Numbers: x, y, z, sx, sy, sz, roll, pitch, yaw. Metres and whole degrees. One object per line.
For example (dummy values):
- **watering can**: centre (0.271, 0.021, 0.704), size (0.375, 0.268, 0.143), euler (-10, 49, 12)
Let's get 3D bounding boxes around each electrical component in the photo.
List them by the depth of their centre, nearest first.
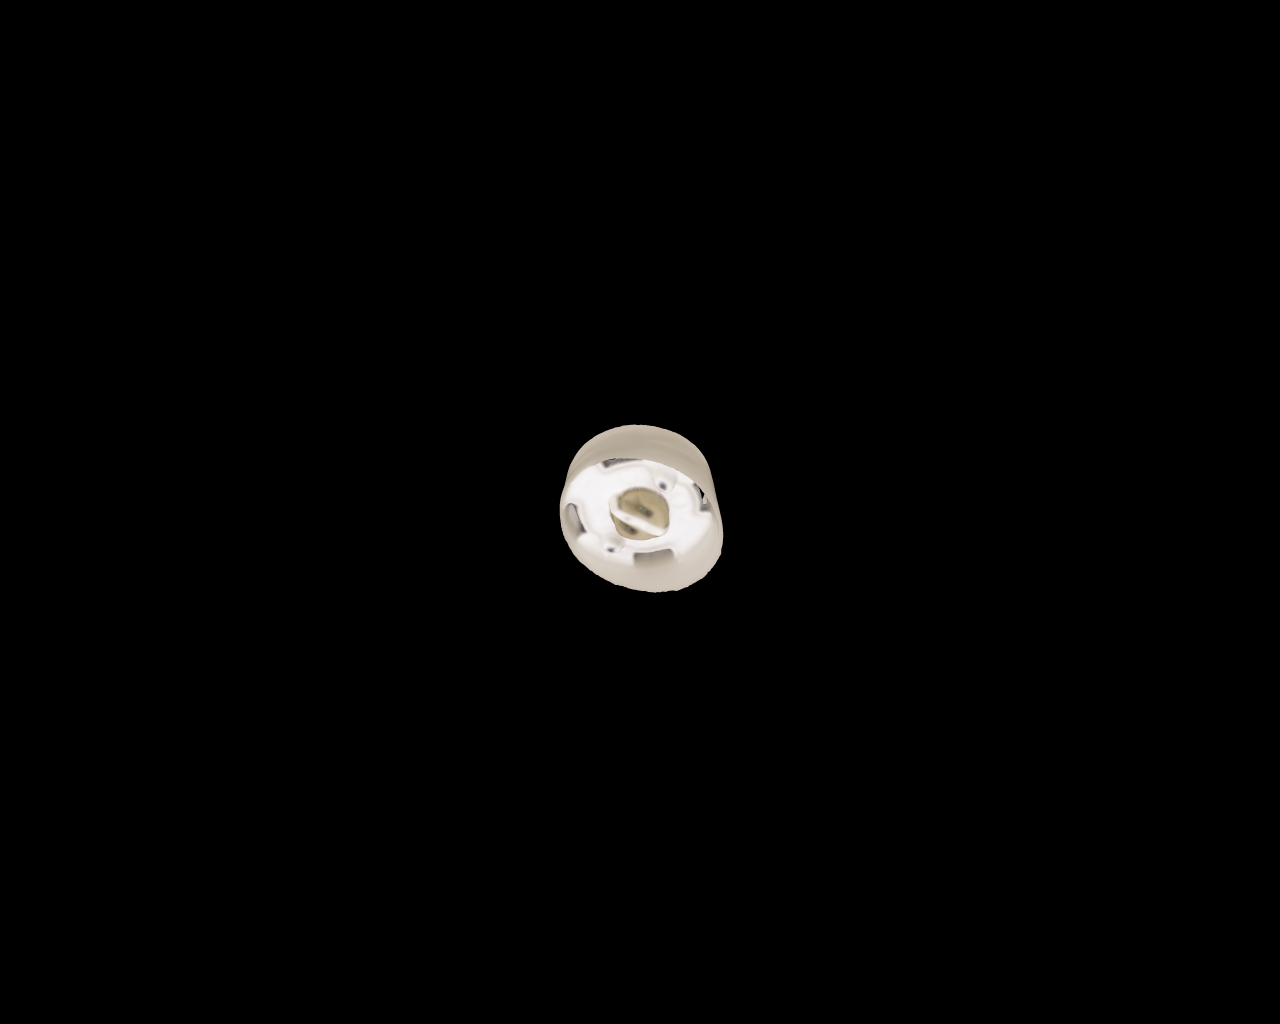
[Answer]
- **electrical component**: centre (0.001, -0.003, 0.650), size (0.099, 0.099, 0.064), euler (0, 41, 0)
